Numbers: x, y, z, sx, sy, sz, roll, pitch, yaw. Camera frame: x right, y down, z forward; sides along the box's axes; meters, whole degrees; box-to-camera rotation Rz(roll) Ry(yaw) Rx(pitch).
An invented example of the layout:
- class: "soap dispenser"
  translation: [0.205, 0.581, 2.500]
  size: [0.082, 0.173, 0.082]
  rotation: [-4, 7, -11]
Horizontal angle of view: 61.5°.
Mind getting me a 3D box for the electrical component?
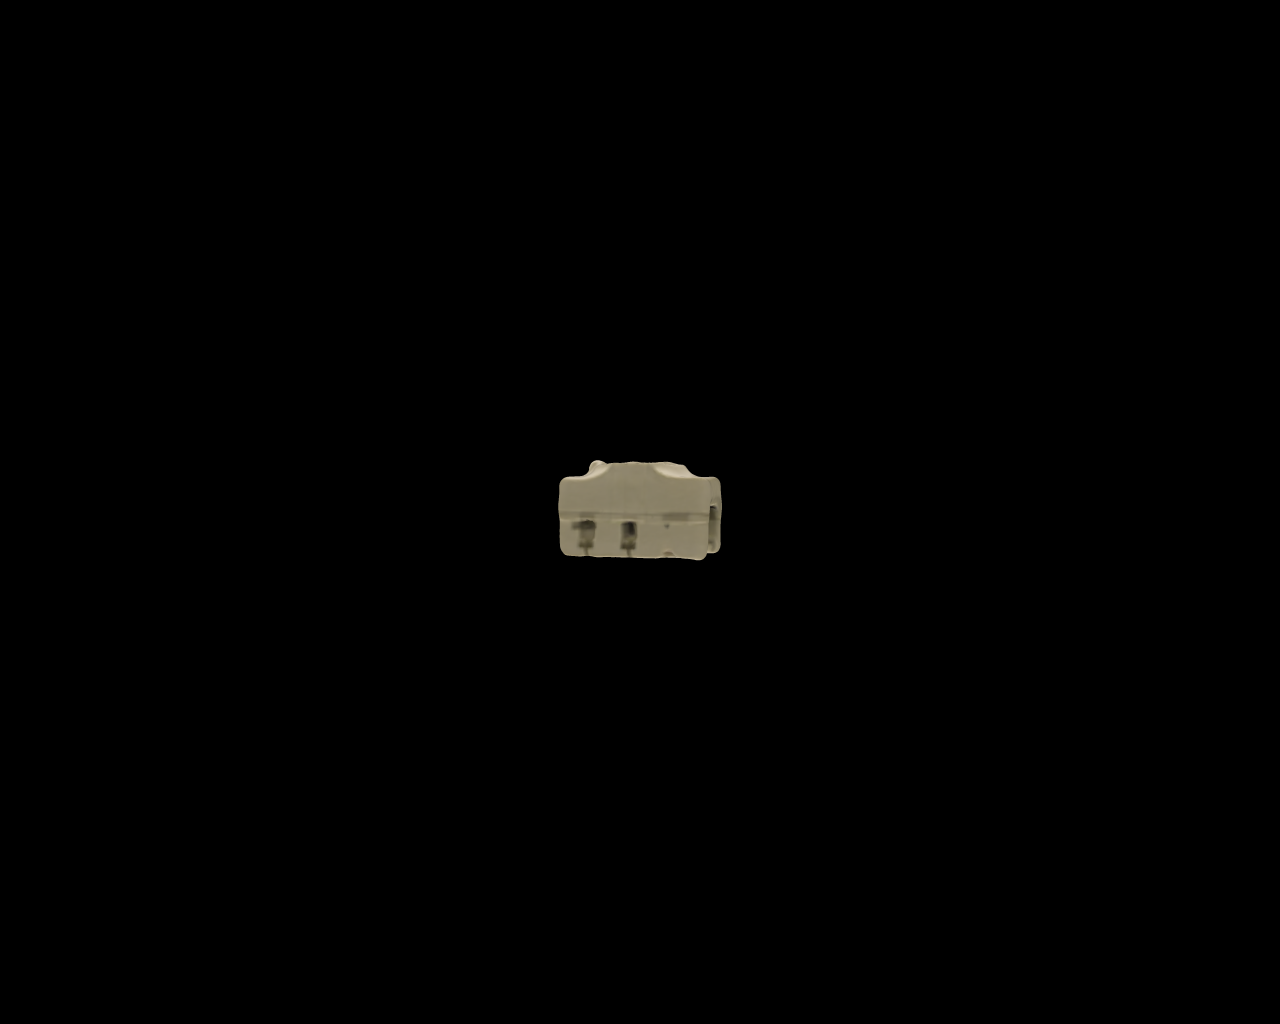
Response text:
- class: "electrical component"
  translation: [0.001, -0.003, 0.650]
  size: [0.089, 0.055, 0.050]
  rotation: [1, 4, 15]
